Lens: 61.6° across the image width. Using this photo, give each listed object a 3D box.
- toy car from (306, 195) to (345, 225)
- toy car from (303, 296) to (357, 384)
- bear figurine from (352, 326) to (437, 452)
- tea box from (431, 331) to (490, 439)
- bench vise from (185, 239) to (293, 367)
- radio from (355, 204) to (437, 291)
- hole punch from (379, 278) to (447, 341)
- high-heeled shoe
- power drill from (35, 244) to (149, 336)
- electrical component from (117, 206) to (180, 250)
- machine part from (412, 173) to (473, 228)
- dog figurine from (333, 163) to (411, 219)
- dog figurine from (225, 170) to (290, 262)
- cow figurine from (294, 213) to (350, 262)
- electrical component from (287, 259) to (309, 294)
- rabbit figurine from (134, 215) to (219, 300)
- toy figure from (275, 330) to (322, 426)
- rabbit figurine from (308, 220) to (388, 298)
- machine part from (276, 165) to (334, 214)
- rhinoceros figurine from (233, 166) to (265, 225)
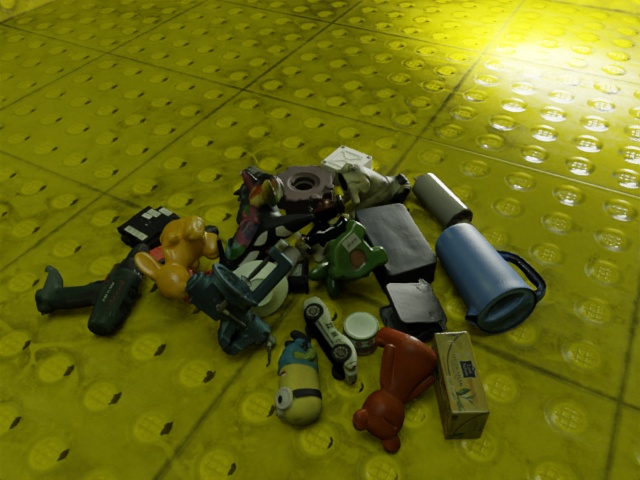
[{"bbox_3d":[0.014,-0.075,1.303,0.089,0.202,0.053,-18,86,3],"label":"toy car"},{"bbox_3d":[0.021,0.199,1.079,0.056,0.073,0.202,-22,47,-19],"label":"toy car"},{"bbox_3d":[0.132,0.272,0.990,0.120,0.132,0.196,34,79,-11],"label":"bear figurine"},{"bbox_3d":[0.252,0.264,0.987,0.068,0.098,0.170,-3,45,0],"label":"tea box"},{"bbox_3d":[-0.135,0.107,1.067,0.240,0.223,0.129,-47,8,2],"label":"bench vise"},{"bbox_3d":[0.175,0.014,1.272,0.131,0.073,0.230,-12,46,-12],"label":"radio"},{"bbox_3d":[0.190,0.156,1.119,0.116,0.092,0.142,0,39,-17],"label":"hole punch"},{"bbox_3d":[-0.116,0.036,1.179,0.249,0.145,0.086,-17,18,-7],"label":"high-heeled shoe"},{"bbox_3d":[-0.503,0.101,1.193,0.207,0.085,0.232,4,53,-1],"label":"power drill"},{"bbox_3d":[-0.415,-0.026,1.343,0.115,0.058,0.134,29,51,26],"label":"electrical component"},{"bbox_3d":[0.312,-0.096,1.379,0.079,0.079,0.243,-18,47,-17],"label":"machine part"},{"bbox_3d":[0.144,-0.151,1.382,0.191,0.172,0.121,-25,59,-13],"label":"dog figurine"},{"bbox_3d":[-0.151,-0.050,1.245,0.109,0.219,0.191,25,49,30],"label":"dog figurine"},{"bbox_3d":[-0.003,-0.002,1.276,0.167,0.098,0.068,-23,54,-21],"label":"cow figurine"},{"bbox_3d":[-0.084,0.083,1.223,0.119,0.047,0.075,-4,43,-1],"label":"electrical component"},{"bbox_3d":[-0.310,0.046,1.148,0.162,0.121,0.173,-3,62,10],"label":"rabbit figurine"},{"bbox_3d":[-0.038,0.259,1.015,0.089,0.082,0.180,0,41,4],"label":"toy figure"},{"bbox_3d":[0.058,0.052,1.202,0.121,0.170,0.159,40,81,-5],"label":"rabbit figurine"},{"bbox_3d":[-0.044,-0.138,1.450,0.179,0.056,0.179,-2,42,1],"label":"machine part"},{"bbox_3d":[-0.174,-0.115,1.404,0.112,0.073,0.190,-28,46,37],"label":"rhinoceros figurine"}]
